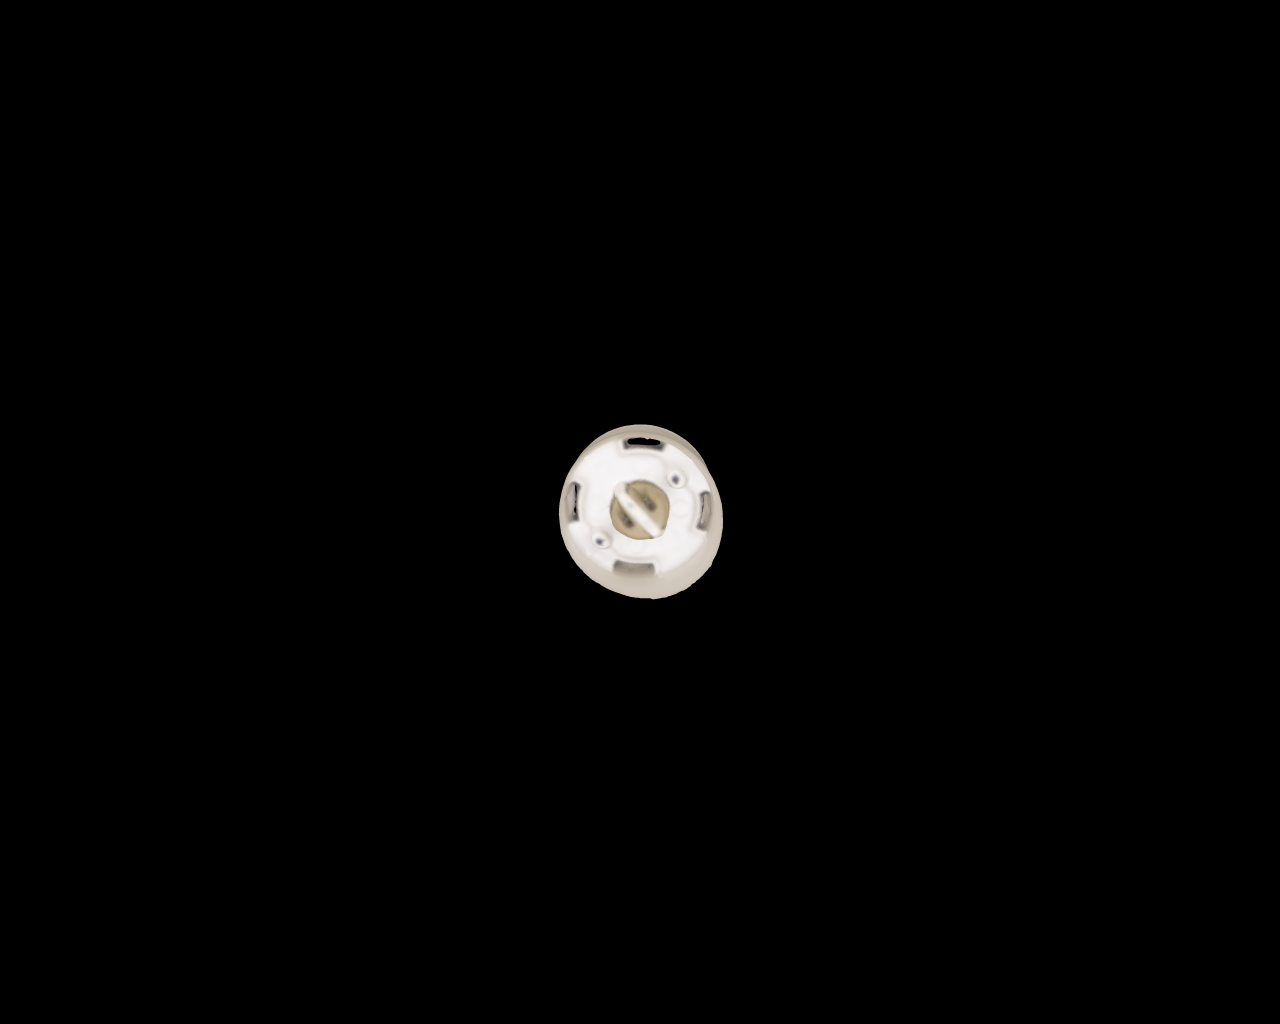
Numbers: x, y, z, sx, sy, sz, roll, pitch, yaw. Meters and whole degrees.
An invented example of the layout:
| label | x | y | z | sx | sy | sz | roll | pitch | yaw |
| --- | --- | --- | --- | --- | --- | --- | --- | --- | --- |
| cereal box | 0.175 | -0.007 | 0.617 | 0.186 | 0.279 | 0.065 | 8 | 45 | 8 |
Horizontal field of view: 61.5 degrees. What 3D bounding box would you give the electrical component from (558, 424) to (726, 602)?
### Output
| label | x | y | z | sx | sy | sz | roll | pitch | yaw |
| --- | --- | --- | --- | --- | --- | --- | --- | --- | --- |
| electrical component | 0.001 | -0.003 | 0.650 | 0.099 | 0.099 | 0.064 | 0 | 20 | 0 |
